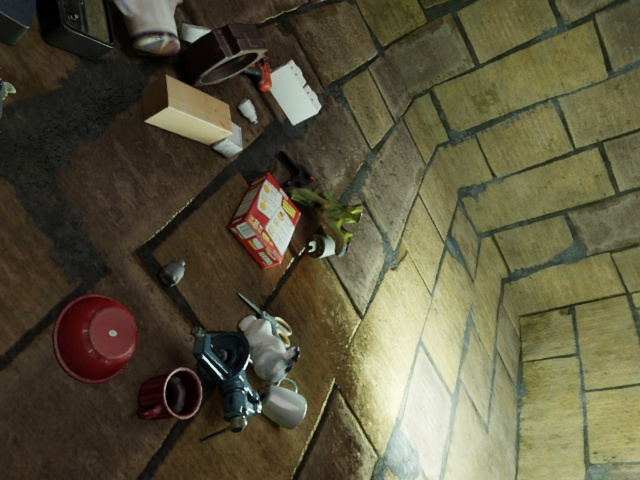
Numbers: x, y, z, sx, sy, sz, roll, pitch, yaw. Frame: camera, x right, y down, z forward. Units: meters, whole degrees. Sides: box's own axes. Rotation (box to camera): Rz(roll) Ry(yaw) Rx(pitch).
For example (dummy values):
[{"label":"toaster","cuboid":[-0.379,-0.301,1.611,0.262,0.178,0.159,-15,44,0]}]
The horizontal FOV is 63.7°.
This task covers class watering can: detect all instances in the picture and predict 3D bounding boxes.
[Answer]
[{"label":"watering can","cuboid":[-0.405,-0.559,1.278,0.103,0.224,0.350,-15,5,17]}]

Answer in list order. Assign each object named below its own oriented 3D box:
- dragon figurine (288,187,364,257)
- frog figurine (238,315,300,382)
[{"label":"dragon figurine","cuboid":[0.005,-0.080,1.583,0.243,0.120,0.416,27,21,3]},{"label":"frog figurine","cuboid":[-0.136,0.260,1.233,0.159,0.121,0.139,30,13,-1]}]
